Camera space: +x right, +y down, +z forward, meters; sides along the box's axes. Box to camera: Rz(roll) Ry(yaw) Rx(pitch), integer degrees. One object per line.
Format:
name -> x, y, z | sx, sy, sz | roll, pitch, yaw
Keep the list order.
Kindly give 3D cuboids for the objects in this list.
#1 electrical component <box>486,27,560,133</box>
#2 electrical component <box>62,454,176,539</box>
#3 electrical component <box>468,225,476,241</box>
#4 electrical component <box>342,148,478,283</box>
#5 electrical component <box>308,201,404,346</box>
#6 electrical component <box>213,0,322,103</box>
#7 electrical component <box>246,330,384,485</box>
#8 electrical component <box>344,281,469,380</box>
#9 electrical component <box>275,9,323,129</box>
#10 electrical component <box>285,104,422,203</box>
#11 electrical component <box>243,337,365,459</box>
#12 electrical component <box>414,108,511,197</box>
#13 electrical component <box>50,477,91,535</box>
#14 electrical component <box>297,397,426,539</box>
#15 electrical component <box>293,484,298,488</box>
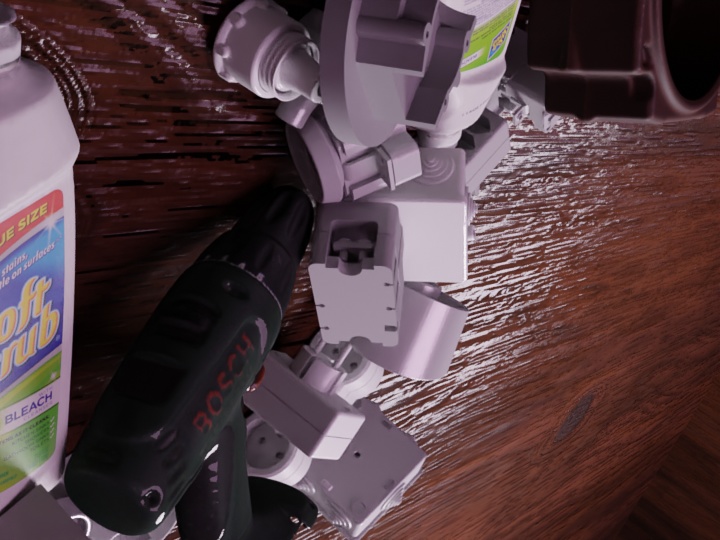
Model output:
electrical component -> 0.125, -0.137, 0.788 | 0.081, 0.064, 0.042 | -47, 154, -16
electrical component -> -0.166, 0.160, 0.683 | 0.099, 0.064, 0.099 | -37, 162, -15
electrical component -> 0.056, -0.025, 0.806 | 0.035, 0.061, 0.035 | -6, 90, -71
electrical component -> 0.027, -0.037, 0.709 | 0.099, 0.100, 0.048 | 82, 12, -54
electrical component -> 0.000, 0.000, 0.672 | 0.089, 0.050, 0.055 | 82, 12, -55
electrical component -> -0.040, -0.107, 0.547 | 0.048, 0.062, 0.048 | -39, 150, -28
electrical component -> -0.034, 0.108, 0.826 | 0.138, 0.052, 0.073 | -50, 154, -10
electrical component -> 0.029, 0.034, 0.794 | 0.099, 0.099, 0.064 | 13, 104, -62
electrical component -> -0.025, -0.109, 0.593 | 0.062, 0.043, 0.043 | -59, 154, 12
electrical component -> -0.008, -0.074, 0.635 | 0.057, 0.078, 0.058 | -25, 137, -13
electrical component -> -0.034, 0.078, 0.755 | 0.075, 0.083, 0.047 | -57, 154, 4
electrical component -> 0.068, -0.071, 0.788 | 0.083, 0.047, 0.075 | -48, 153, -13
electrical component -> -0.185, 0.137, 0.605 | 0.048, 0.055, 0.066 | -57, 154, 5
electrical component -> -0.005, 0.159, 0.888 | 0.100, 0.100, 0.048 | -42, 164, -24
electrical component -> -0.081, 0.185, 0.852 | 0.062, 0.048, 0.048 | -29, 145, -29
